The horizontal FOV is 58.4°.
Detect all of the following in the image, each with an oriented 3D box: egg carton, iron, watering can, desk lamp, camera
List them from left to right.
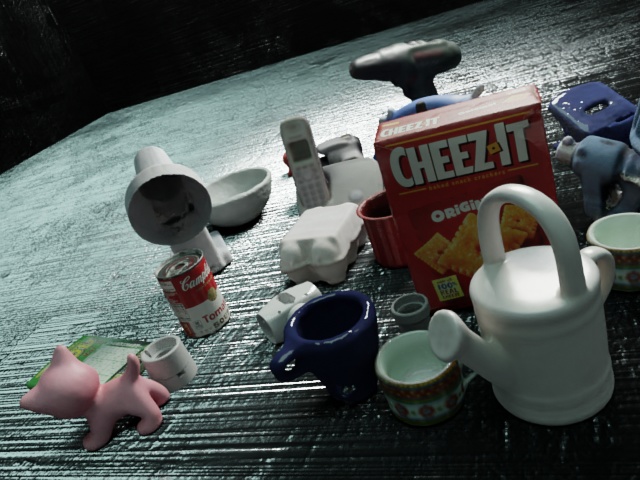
[{"bbox_3d":[-0.227,-0.037,0.903,0.118,0.214,0.202,-25,26,-11],"label":"desk lamp"},{"bbox_3d":[0.008,0.003,0.819,0.107,0.069,0.150,-7,28,27],"label":"egg carton"},{"bbox_3d":[0.017,-0.137,1.057,0.136,0.101,0.143,-18,25,5],"label":"camera"},{"bbox_3d":[0.180,-0.179,0.974,0.257,0.142,0.119,-1,31,35],"label":"iron"},{"bbox_3d":[0.168,0.049,0.458,0.100,0.194,0.173,7,36,44],"label":"watering can"}]

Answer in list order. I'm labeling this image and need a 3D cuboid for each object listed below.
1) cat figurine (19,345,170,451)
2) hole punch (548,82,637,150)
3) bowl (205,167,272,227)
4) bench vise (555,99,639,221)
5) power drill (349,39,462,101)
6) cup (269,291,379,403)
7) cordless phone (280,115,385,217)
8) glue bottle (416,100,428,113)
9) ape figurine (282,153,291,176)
[{"bbox_3d":[-0.248,0.164,0.626,0.128,0.118,0.067,-20,25,1],"label":"cat figurine"},{"bbox_3d":[0.418,-0.184,0.868,0.109,0.091,0.101,-25,25,-11],"label":"hole punch"},{"bbox_3d":[-0.159,-0.071,1.086,0.167,0.075,0.167,-16,25,8],"label":"bowl"},{"bbox_3d":[0.358,-0.115,0.619,0.206,0.220,0.122,-5,29,29],"label":"bench vise"},{"bbox_3d":[0.178,-0.278,1.094,0.230,0.209,0.075,-29,26,-17],"label":"power drill"},{"bbox_3d":[0.012,0.118,0.554,0.118,0.095,0.091,-34,28,-27],"label":"cup"},{"bbox_3d":[0.018,-0.116,0.915,0.147,0.185,0.094,-14,26,13],"label":"cordless phone"},{"bbox_3d":[0.165,-0.117,0.821,0.078,0.173,0.037,-17,25,7],"label":"glue bottle"},{"bbox_3d":[-0.046,-0.192,1.225,0.076,0.092,0.077,-32,28,-24],"label":"ape figurine"}]
